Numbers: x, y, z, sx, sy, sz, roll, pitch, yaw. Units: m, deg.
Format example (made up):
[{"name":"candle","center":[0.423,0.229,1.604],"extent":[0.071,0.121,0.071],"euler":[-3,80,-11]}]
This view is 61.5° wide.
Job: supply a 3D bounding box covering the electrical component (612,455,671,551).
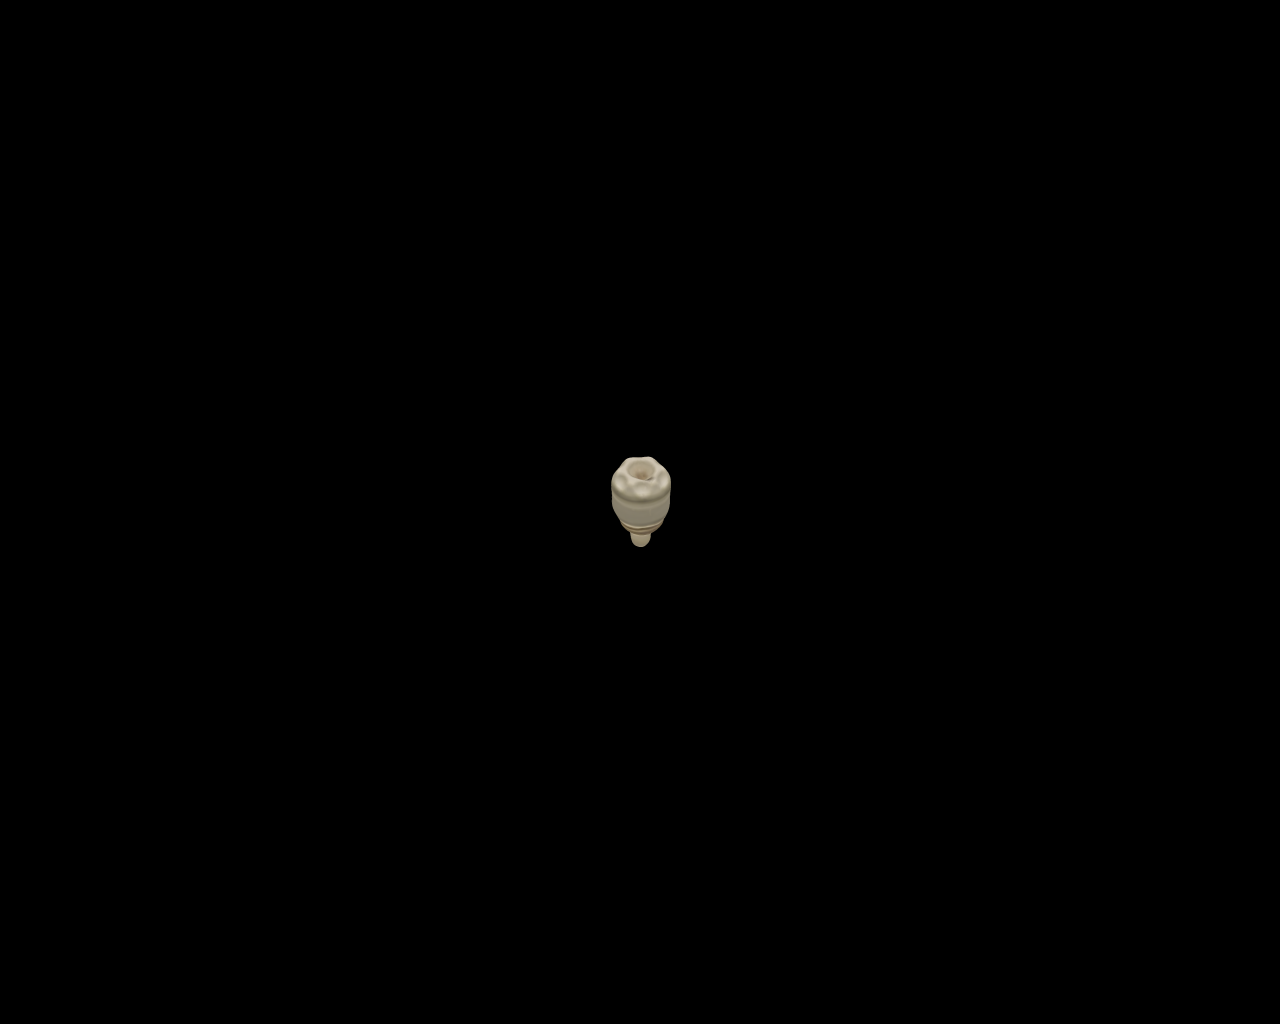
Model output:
[{"name":"electrical component","center":[0.001,-0.003,0.650],"extent":[0.035,0.061,0.035],"euler":[0,40,0]}]
